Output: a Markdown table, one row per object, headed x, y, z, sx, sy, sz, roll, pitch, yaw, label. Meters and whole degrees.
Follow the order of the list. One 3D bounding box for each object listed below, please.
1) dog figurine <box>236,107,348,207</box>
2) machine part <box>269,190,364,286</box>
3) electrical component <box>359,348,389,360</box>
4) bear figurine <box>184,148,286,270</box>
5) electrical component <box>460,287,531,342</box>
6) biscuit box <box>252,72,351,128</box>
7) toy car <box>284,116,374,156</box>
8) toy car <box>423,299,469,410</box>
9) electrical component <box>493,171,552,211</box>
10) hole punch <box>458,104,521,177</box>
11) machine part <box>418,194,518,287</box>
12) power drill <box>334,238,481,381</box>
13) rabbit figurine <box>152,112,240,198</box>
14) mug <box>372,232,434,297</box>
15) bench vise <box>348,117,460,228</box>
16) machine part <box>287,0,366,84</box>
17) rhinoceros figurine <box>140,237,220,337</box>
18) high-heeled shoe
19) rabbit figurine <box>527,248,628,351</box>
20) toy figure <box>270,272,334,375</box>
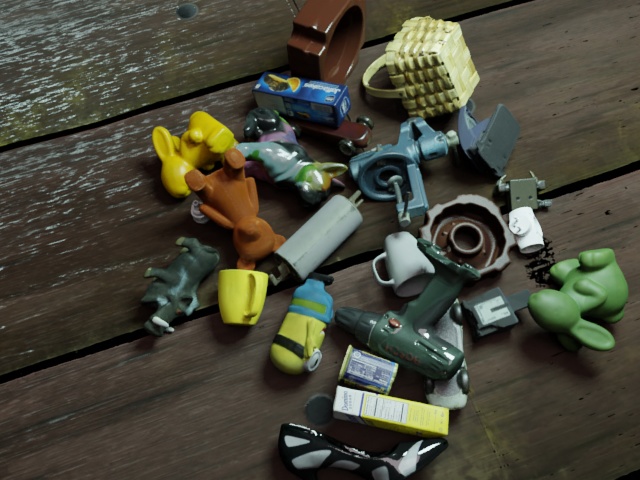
| x | y | z | sx | sy | sz | roll | pitch | yaw | label |
| --- | --- | --- | --- | --- | --- | --- | --- | --- | --- |
| -0.049 | -0.162 | 1.068 | 0.219 | 0.108 | 0.191 | 13 | 63 | 3 | dog figurine |
| -0.002 | -0.003 | 1.004 | 0.079 | 0.079 | 0.243 | 39 | 72 | 18 | machine part |
| 0.115 | 0.181 | 0.942 | 0.094 | 0.021 | 0.063 | 1 | 65 | 2 | electrical component |
| -0.150 | -0.047 | 0.990 | 0.120 | 0.132 | 0.196 | -28 | 76 | -10 | bear figurine |
| 0.313 | 0.124 | 0.947 | 0.119 | 0.047 | 0.075 | -22 | 66 | -8 | electrical component |
| -0.038 | -0.290 | 1.103 | 0.203 | 0.059 | 0.063 | 18 | 62 | 24 | biscuit box |
| 0.015 | -0.230 | 1.116 | 0.202 | 0.053 | 0.089 | 20 | 66 | 26 | toy car |
| 0.210 | 0.186 | 0.919 | 0.074 | 0.056 | 0.202 | -3 | 64 | 8 | toy car |
| 0.395 | -0.094 | 1.052 | 0.102 | 0.045 | 0.078 | -11 | 93 | 0 | electrical component |
| 0.321 | -0.197 | 1.060 | 0.092 | 0.142 | 0.115 | 18 | 81 | 41 | hole punch |
| 0.271 | 0.002 | 1.003 | 0.179 | 0.056 | 0.179 | -1 | 66 | 2 | machine part |
| 0.147 | 0.103 | 0.876 | 0.232 | 0.086 | 0.207 | 32 | 96 | 30 | power drill |
| -0.261 | -0.170 | 1.075 | 0.162 | 0.122 | 0.173 | 35 | 89 | 10 | rabbit figurine |
| 0.145 | 0.042 | 0.979 | 0.110 | 0.080 | 0.107 | -13 | 56 | -7 | mug |
| 0.167 | -0.122 | 1.019 | 0.224 | 0.128 | 0.241 | -9 | 47 | 6 | bench vise |
| 0.015 | -0.414 | 1.128 | 0.087 | 0.200 | 0.201 | 24 | 68 | 15 | machine part |
| -0.259 | 0.086 | 0.979 | 0.112 | 0.073 | 0.190 | 32 | 68 | 4 | rhinoceros figurine |
| 0.060 | 0.313 | 0.838 | 0.249 | 0.086 | 0.145 | -27 | 78 | 4 | high-heeled shoe |
| 0.426 | 0.113 | 0.914 | 0.170 | 0.121 | 0.159 | -19 | 87 | -23 | rabbit figurine |
| -0.027 | 0.145 | 0.934 | 0.089 | 0.082 | 0.180 | 5 | 71 | 25 | toy figure |
